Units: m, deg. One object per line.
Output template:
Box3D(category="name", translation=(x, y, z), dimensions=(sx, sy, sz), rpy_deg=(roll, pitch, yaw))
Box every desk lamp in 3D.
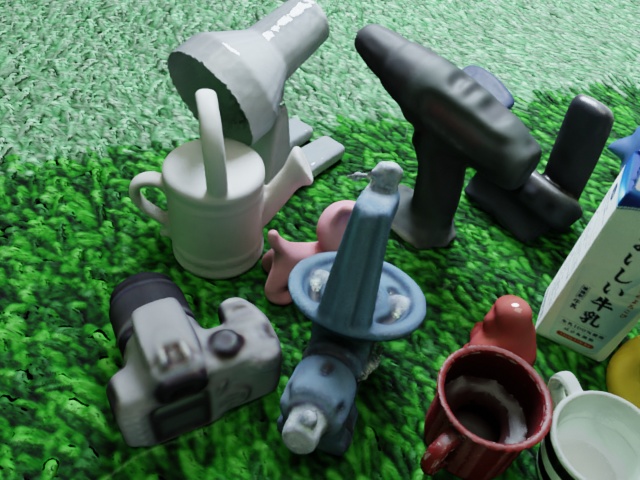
Box3D(category="desk lamp", translation=(-0.061, -0.157, 0.655), dimensions=(0.117, 0.213, 0.204), rpy_deg=(34, 52, 23))

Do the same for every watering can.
Box3D(category="watering can", translation=(-0.098, -0.061, 0.573), dimensions=(0.173, 0.194, 0.100), rpy_deg=(-21, 53, -25))

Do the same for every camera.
Box3D(category="camera", translation=(-0.121, 0.083, 0.499), dimensions=(0.143, 0.101, 0.136), rpy_deg=(-18, 52, -23))

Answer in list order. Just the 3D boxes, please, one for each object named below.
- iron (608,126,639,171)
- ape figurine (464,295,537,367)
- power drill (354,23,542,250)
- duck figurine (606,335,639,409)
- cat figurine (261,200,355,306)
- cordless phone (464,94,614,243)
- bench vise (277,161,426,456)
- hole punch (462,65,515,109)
Box3D(category="iron", translation=(0.515, -0.095, 0.723), dimensions=(0.119, 0.141, 0.257), rpy_deg=(-29, 57, -30))
Box3D(category="ape figurine", translation=(0.174, 0.086, 0.541), dimensions=(0.078, 0.092, 0.076), rpy_deg=(-17, 51, -22))
Box3D(category="power drill", translation=(0.116, -0.099, 0.628), dimensions=(0.229, 0.208, 0.076), rpy_deg=(35, 52, 24))
Box3D(category="duck figurine", translation=(0.321, 0.119, 0.534), dimensions=(0.077, 0.086, 0.105), rpy_deg=(22, 48, 13))
Box3D(category="cat figurine", translation=(0.005, 0.002, 0.580), dimensions=(0.128, 0.118, 0.067), rpy_deg=(-6, 48, -13))
Box3D(category="cordless phone", translation=(0.256, -0.104, 0.667), dimensions=(0.094, 0.185, 0.147), rpy_deg=(-28, 56, -29))
Box3D(category="bench vise", translation=(0.033, 0.061, 0.458), dimensions=(0.121, 0.220, 0.207), rpy_deg=(5, 46, -3))
Box3D(category="hole punch", translation=(0.198, -0.179, 0.795), dimensions=(0.101, 0.091, 0.108), rpy_deg=(-17, 51, -22))
